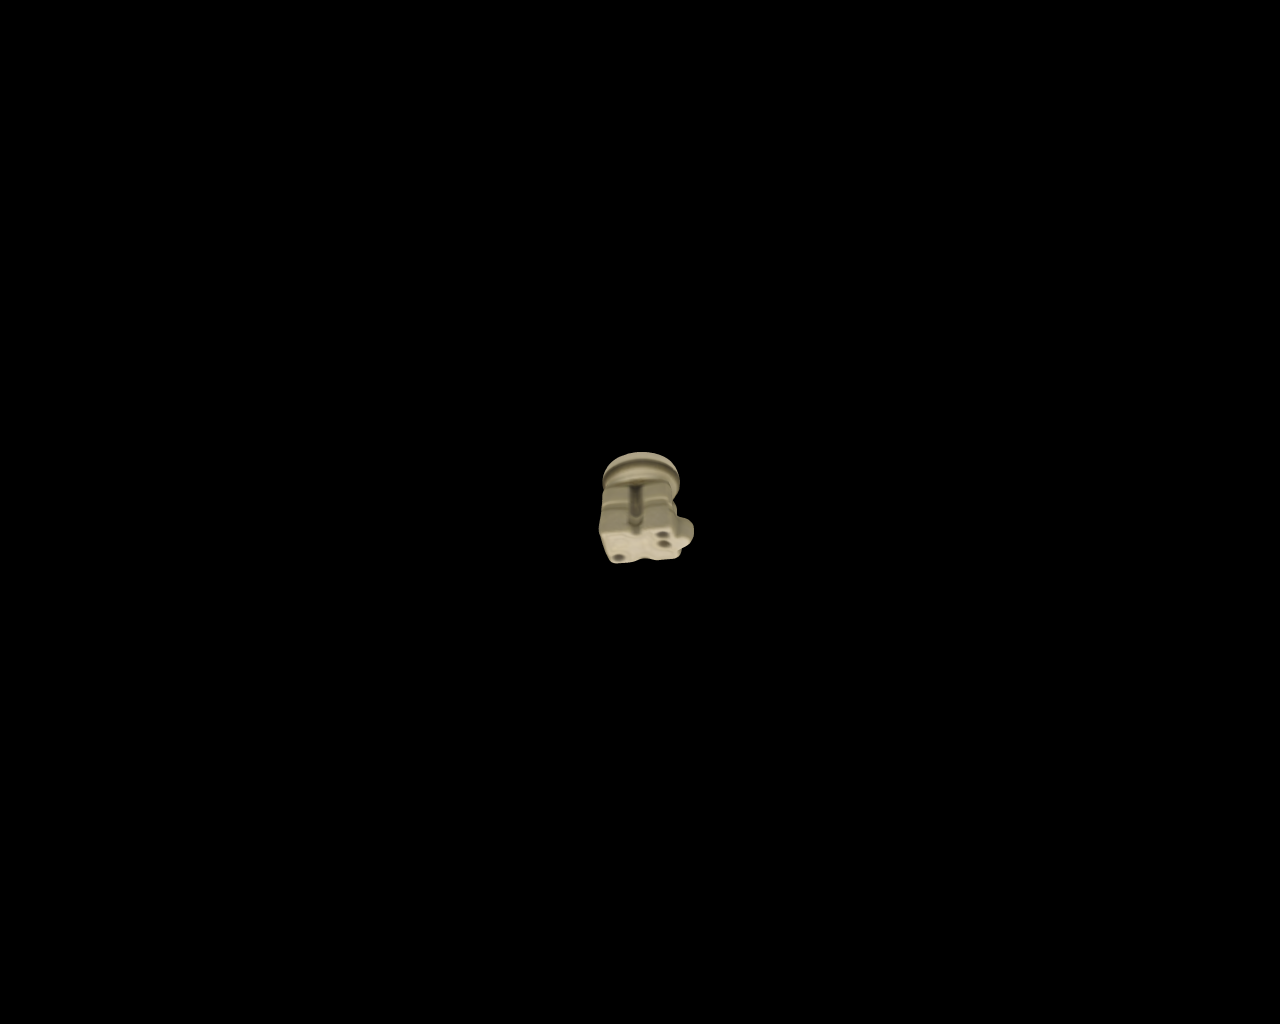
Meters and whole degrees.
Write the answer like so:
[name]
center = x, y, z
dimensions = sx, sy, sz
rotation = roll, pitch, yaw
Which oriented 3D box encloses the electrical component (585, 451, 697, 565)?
[electrical component]
center = 0.001, -0.003, 0.650
dimensions = 0.066, 0.055, 0.048
rotation = -5, -36, 7
